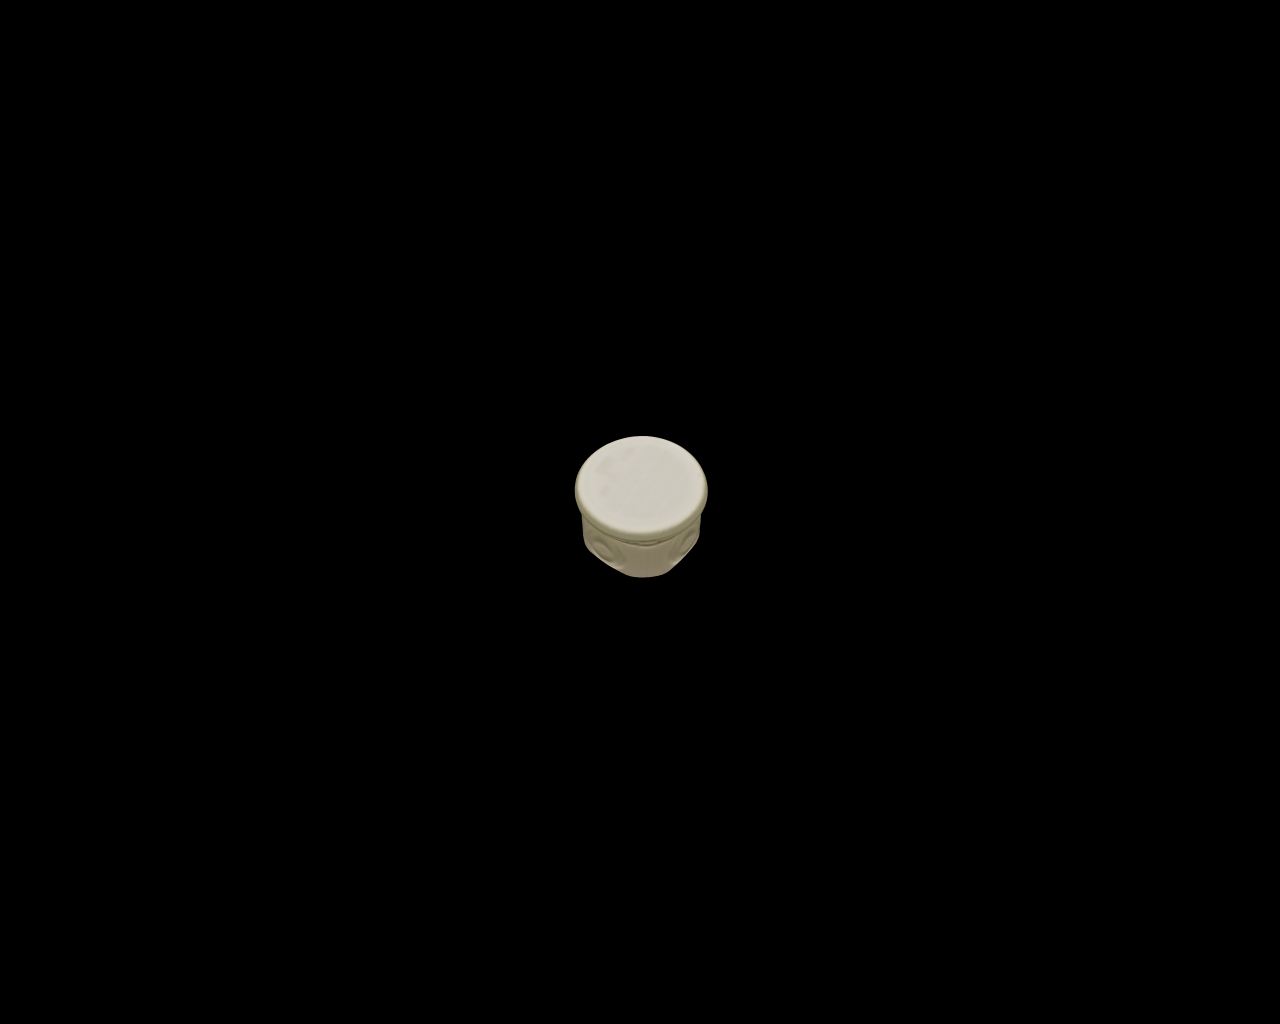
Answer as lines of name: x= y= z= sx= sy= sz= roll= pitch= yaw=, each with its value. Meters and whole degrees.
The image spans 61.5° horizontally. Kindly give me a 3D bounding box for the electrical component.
electrical component: x=0.001 y=-0.003 z=0.650 sx=0.080 sy=0.080 sz=0.050 roll=0 pitch=-39 yaw=0
